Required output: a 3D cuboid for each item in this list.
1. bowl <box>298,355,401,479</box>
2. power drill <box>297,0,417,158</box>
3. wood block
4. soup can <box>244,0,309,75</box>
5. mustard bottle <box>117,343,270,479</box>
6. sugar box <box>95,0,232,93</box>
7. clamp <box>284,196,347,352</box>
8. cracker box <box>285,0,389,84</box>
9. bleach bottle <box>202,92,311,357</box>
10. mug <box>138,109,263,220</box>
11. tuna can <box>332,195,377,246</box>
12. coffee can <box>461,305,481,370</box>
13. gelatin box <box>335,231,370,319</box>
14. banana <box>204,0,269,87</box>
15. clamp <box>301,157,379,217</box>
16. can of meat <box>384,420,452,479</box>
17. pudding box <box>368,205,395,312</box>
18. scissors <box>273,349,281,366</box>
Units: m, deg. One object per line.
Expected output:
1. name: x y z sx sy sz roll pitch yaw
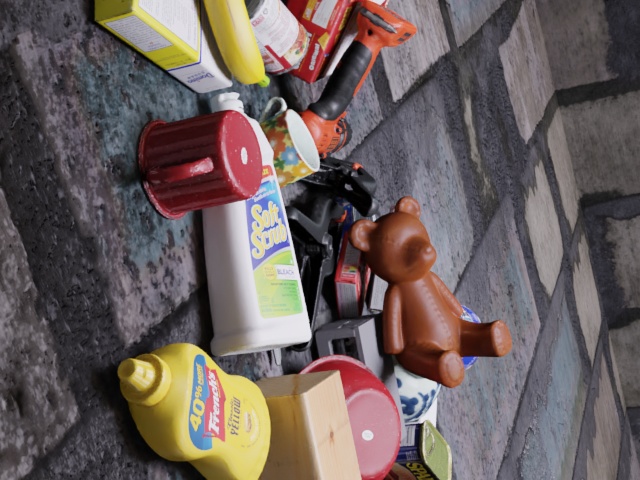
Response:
1. bowl: 0.034 0.201 1.118 0.161 0.055 0.162 5 82 -39
2. power drill: 0.038 -0.180 1.235 0.188 0.057 0.184 -59 172 13
3. wood block: -0.016 0.239 1.027 0.090 0.090 0.206 -20 99 -66
4. soup can: -0.064 -0.228 1.128 0.102 0.069 0.068 40 46 -56
5. mustard bottle: -0.108 0.139 0.891 0.191 0.058 0.096 45 42 -53
6. sugar box: -0.140 -0.208 0.974 0.176 0.048 0.093 35 49 -64
7. clamp: -0.008 0.001 1.186 0.209 0.036 0.164 -64 153 -57
8. cracker box: 0.026 -0.287 1.262 0.164 0.072 0.213 -66 170 25
9. bleach bottle: -0.075 -0.019 1.025 0.102 0.068 0.251 0 76 -53
10. mug: -0.108 -0.068 0.943 0.117 0.082 0.093 -27 106 -66
11. tuna can: 0.043 -0.019 1.337 0.086 0.034 0.086 -10 90 -67
12. coffee can: 0.156 0.128 1.454 0.140 0.103 0.103 22 61 -64
13. gelatin box: 0.040 0.045 1.270 0.089 0.030 0.073 82 17 -53
14. banana: -0.090 -0.226 1.000 0.069 0.037 0.198 -102 176 -68
15. clamp: 0.016 -0.074 1.255 0.120 0.039 0.171 32 11 -3
16. can of meat: 0.105 0.264 1.306 0.102 0.084 0.057 53 35 -47
17. pudding box: 0.094 0.026 1.381 0.090 0.039 0.113 -64 162 -53
18. scissors: -0.052 0.022 1.124 0.096 0.016 0.202 -37 116 -65
